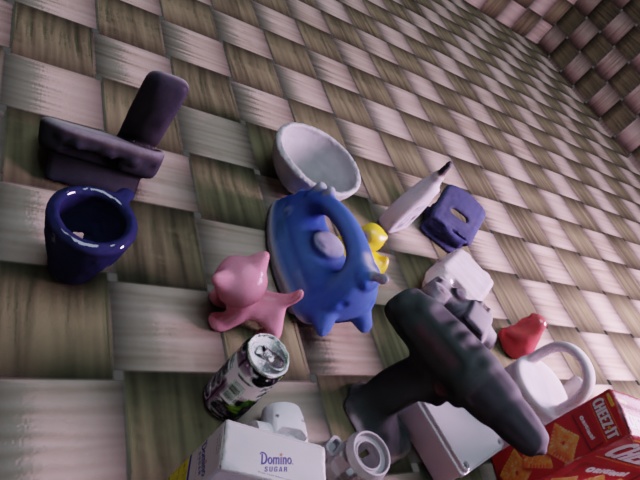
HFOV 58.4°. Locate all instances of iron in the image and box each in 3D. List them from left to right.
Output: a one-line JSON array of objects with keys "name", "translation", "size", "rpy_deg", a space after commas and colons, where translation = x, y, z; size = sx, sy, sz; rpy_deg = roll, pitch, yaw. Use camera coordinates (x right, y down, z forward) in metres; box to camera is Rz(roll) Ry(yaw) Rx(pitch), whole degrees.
[{"name": "iron", "translation": [0.007, 0.003, 0.816], "size": [0.119, 0.141, 0.258], "rpy_deg": [3, 51, -41]}]

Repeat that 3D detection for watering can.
[{"name": "watering can", "translation": [0.315, 0.218, 0.832], "size": [0.173, 0.193, 0.100], "rpy_deg": [-9, 59, -47]}]

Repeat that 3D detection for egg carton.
[{"name": "egg carton", "translation": [0.242, 0.079, 1.015], "size": [0.107, 0.069, 0.151], "rpy_deg": [47, 36, 8]}]

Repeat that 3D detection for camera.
[{"name": "camera", "translation": [0.200, 0.140, 0.887], "size": [0.143, 0.100, 0.137], "rpy_deg": [45, 36, 5]}]

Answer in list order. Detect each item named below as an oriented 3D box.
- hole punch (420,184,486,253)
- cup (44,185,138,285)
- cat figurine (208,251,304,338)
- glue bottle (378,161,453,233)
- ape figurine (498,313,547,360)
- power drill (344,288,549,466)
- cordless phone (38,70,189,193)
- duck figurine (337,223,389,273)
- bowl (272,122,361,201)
[{"name": "hole punch", "translation": [0.268, -0.040, 1.143], "size": [0.109, 0.091, 0.101], "rpy_deg": [36, 36, -7]}, {"name": "cup", "translation": [-0.251, -0.004, 0.625], "size": [0.092, 0.094, 0.118], "rpy_deg": [37, 36, -7]}, {"name": "cat figurine", "translation": [-0.081, 0.063, 0.693], "size": [0.128, 0.117, 0.067], "rpy_deg": [20, 41, -26]}, {"name": "glue bottle", "translation": [0.181, -0.081, 1.035], "size": [0.078, 0.173, 0.037], "rpy_deg": [-15, 63, -49]}, {"name": "ape figurine", "translation": [0.365, 0.164, 1.021], "size": [0.078, 0.092, 0.076], "rpy_deg": [18, 42, -29]}, {"name": "power drill", "translation": [0.130, 0.184, 0.685], "size": [0.076, 0.208, 0.229], "rpy_deg": [-8, 58, -46]}, {"name": "cordless phone", "translation": [-0.250, -0.148, 0.697], "size": [0.148, 0.184, 0.094], "rpy_deg": [11, 45, -35]}, {"name": "duck figurine", "translation": [0.073, 0.012, 0.915], "size": [0.105, 0.086, 0.077], "rpy_deg": [29, 38, -17]}, {"name": "bowl", "translation": [-0.018, -0.117, 0.974], "size": [0.168, 0.074, 0.167], "rpy_deg": [25, 39, -22]}]
